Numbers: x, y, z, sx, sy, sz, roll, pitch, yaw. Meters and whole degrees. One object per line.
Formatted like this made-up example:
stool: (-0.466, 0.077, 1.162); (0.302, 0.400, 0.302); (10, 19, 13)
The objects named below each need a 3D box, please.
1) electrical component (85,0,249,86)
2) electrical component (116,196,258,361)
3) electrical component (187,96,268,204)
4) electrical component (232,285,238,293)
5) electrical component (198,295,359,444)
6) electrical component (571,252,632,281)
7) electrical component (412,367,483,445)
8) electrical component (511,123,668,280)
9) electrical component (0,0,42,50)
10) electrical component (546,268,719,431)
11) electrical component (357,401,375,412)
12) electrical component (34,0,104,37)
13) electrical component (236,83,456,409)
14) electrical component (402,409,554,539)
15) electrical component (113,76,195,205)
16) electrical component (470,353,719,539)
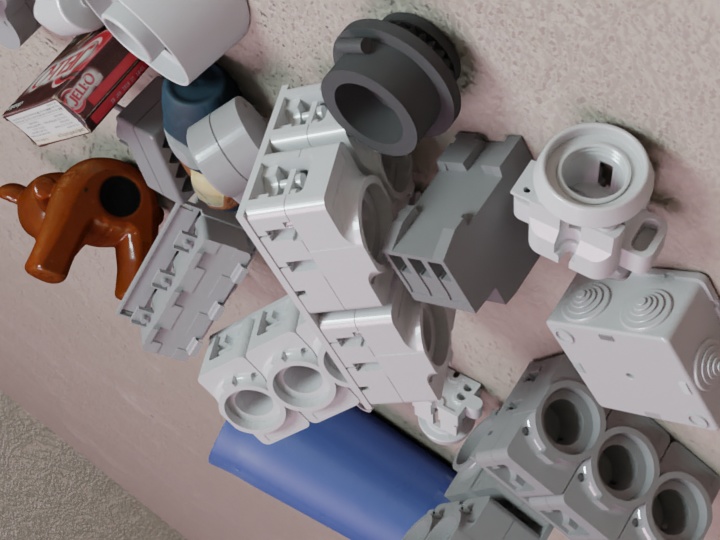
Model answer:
electrical component: (-0.120, -0.162, 0.651); (0.099, 0.064, 0.099); (39, 170, 8)
electrical component: (-0.136, 0.010, 0.870); (0.079, 0.121, 0.063); (20, -150, -27)
electrical component: (-0.042, -0.066, 0.697); (0.138, 0.074, 0.052); (42, -158, -50)
electrical component: (-0.138, -0.001, 0.972); (0.062, 0.043, 0.043); (44, 156, -21)
electrical component: (-0.042, 0.071, 0.855); (0.150, 0.061, 0.089); (-27, 120, 25)
electrical component: (0.123, -0.021, 0.583); (0.061, 0.035, 0.035); (31, 156, 18)
electrical component: (0.072, 0.113, 0.893); (0.066, 0.048, 0.055); (26, 147, 24)
electrical component: (0.115, -0.036, 0.538); (0.078, 0.058, 0.057); (27, 158, 21)
electrical component: (-0.261, -0.198, 0.735); (0.052, 0.073, 0.138); (32, 156, 10)
electrical component: (0.168, 0.044, 0.626); (0.100, 0.048, 0.099); (7, 143, 48)
electrical component: (0.019, 0.089, 0.898); (0.043, 0.062, 0.043); (30, 156, 15)
electrical component: (-0.200, -0.178, 0.728); (0.078, 0.040, 0.040); (5, 142, 50)
electrical component: (0.006, -0.012, 0.652); (0.060, 0.105, 0.186); (-7, 138, 24)
electrical component: (0.096, 0.183, 0.809); (0.060, 0.186, 0.105); (39, 157, -5)
electrical component: (-0.155, -0.103, 0.800); (0.076, 0.047, 0.083); (29, 156, 23)
electrical component: (0.168, 0.139, 0.750); (0.150, 0.089, 0.062); (40, 157, -8)
